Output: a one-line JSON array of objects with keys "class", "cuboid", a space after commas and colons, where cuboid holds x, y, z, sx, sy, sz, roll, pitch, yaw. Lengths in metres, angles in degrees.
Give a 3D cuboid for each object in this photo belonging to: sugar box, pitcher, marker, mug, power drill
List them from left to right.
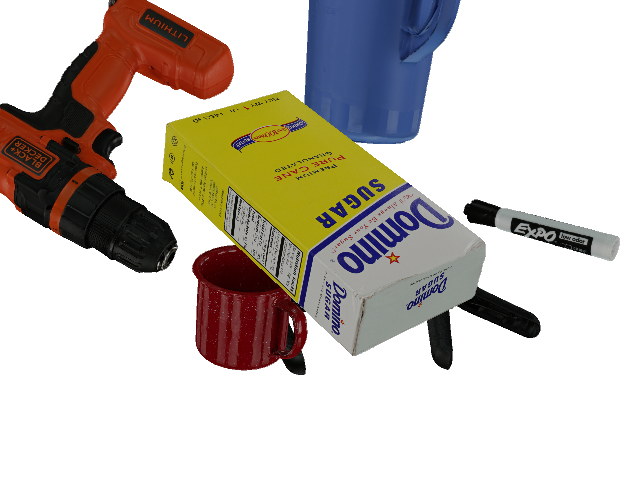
[{"class": "power drill", "cuboid": [-0.143, -0.081, 0.766, 0.184, 0.187, 0.057, 31, -30, 9]}, {"class": "mug", "cuboid": [-0.058, 0.064, 0.934, 0.117, 0.081, 0.093, 23, 30, 31]}, {"class": "sugar box", "cuboid": [-0.002, -0.018, 0.594, 0.093, 0.048, 0.176, -23, 46, -35]}, {"class": "pitcher", "cuboid": [0.055, -0.211, 0.950, 0.145, 0.243, 0.149, 8, 15, 7]}, {"class": "marker", "cuboid": [0.164, -0.009, 0.804, 0.121, 0.020, 0.020, 17, 9, 30]}]

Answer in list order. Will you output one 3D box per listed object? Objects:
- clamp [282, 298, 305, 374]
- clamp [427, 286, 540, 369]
[{"class": "clamp", "cuboid": [-0.051, 0.072, 1.148, 0.210, 0.036, 0.164, 17, 32, 26]}, {"class": "clamp", "cuboid": [0.132, 0.052, 1.044, 0.120, 0.039, 0.171, -4, 44, -26]}]
